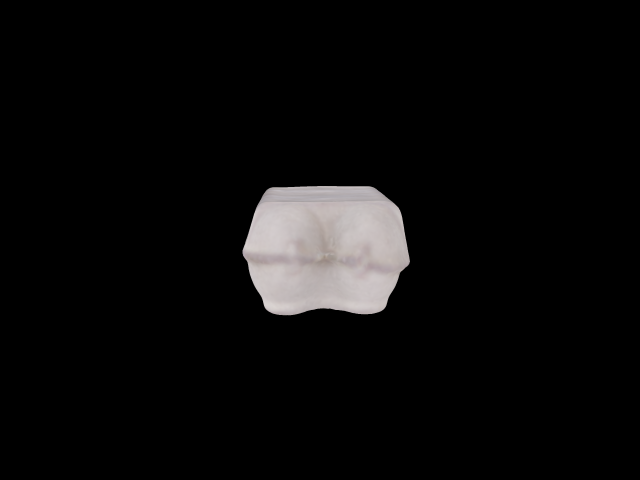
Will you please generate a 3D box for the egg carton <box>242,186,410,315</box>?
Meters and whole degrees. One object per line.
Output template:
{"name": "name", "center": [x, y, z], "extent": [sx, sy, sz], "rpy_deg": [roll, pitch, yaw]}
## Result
{"name": "egg carton", "center": [0.004, 0.001, 0.400], "extent": [0.107, 0.069, 0.150], "rpy_deg": [-1, 11, -3]}
